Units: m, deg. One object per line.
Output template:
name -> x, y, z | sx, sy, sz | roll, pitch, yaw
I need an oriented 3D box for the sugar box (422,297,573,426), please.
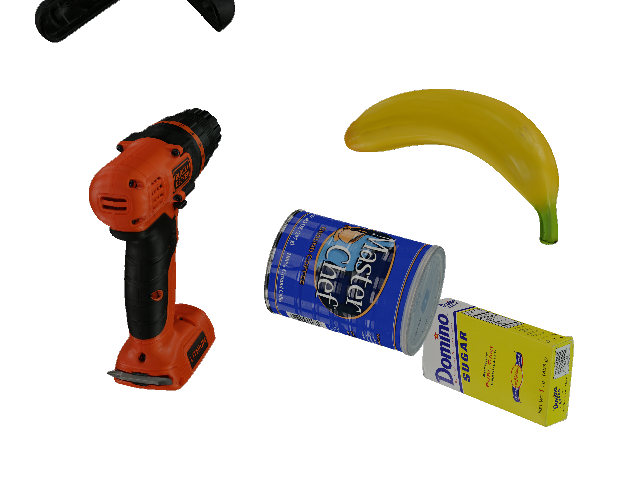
sugar box -> 0.190, 0.129, 1.167 | 0.048, 0.093, 0.177 | -10, 18, -44

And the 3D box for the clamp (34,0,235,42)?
clamp -> -0.096, -0.178, 0.676 | 0.120, 0.171, 0.039 | 8, -42, 10

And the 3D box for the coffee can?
coffee can -> 0.033, 0.038, 0.984 | 0.140, 0.103, 0.102 | 15, 5, 19

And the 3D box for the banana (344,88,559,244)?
banana -> 0.086, -0.065, 0.692 | 0.037, 0.069, 0.198 | 22, 7, -43

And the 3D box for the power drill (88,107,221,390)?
power drill -> -0.116, 0.004, 0.809 | 0.057, 0.188, 0.184 | 5, 23, 14
